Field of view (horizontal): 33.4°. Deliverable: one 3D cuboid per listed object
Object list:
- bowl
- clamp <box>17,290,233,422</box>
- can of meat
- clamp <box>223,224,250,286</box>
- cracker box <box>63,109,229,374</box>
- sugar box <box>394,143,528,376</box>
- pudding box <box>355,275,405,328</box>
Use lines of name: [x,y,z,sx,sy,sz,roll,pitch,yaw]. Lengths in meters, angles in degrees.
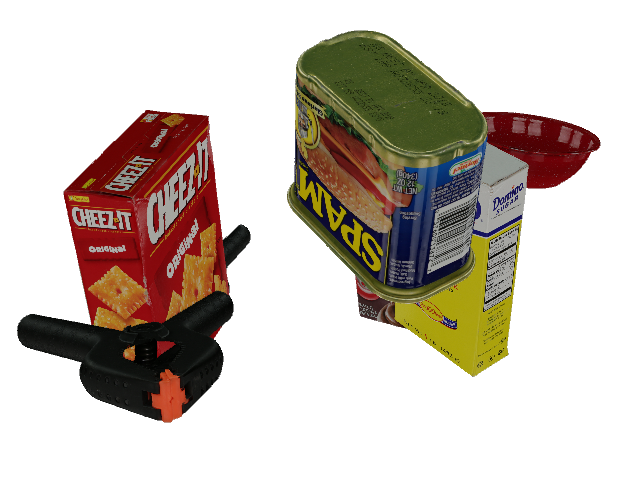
bowl: [0.234,-0.100,1.221,0.162,0.055,0.162,5,22,-2]
clamp: [-0.113,0.075,0.746,0.164,0.036,0.210,-9,14,-23]
can of meat: [0.029,-0.036,0.491,0.057,0.084,0.102,-24,49,-25]
clamp: [-0.129,0.036,1.167,0.120,0.039,0.171,-13,40,-3]
cracker box: [-0.142,0.015,0.943,0.072,0.214,0.164,6,32,15]
sugar box: [0.100,0.006,0.791,0.048,0.176,0.093,-29,44,-29]
pudding box: [0.087,0.043,1.105,0.114,0.090,0.039,11,27,40]
